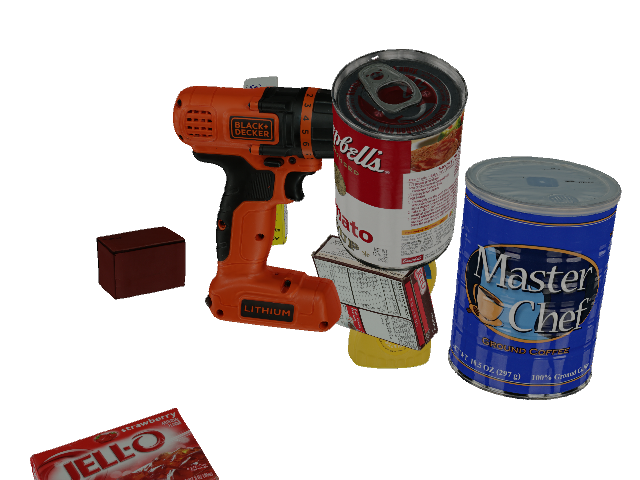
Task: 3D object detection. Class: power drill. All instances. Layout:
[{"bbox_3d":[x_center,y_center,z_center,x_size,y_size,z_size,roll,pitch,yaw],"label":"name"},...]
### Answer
[{"bbox_3d":[-0.019,-0.026,0.817,0.184,0.188,0.057,6,21,13],"label":"power drill"}]

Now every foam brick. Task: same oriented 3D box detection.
[{"bbox_3d":[-0.182,0.021,1.085,0.078,0.051,0.053,-11,21,-28],"label":"foam brick"}]

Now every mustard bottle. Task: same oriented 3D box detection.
[{"bbox_3d":[0.086,0.052,1.245,0.096,0.192,0.058,1,14,-12],"label":"mustard bottle"}]

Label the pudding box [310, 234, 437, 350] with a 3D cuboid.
[{"bbox_3d":[0.052,0.049,1.024,0.114,0.090,0.039,14,43,36],"label":"pudding box"}]

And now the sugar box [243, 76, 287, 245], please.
[{"bbox_3d":[-0.065,-0.091,1.228,0.048,0.176,0.093,-5,26,0],"label":"sugar box"}]

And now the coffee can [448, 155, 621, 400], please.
[{"bbox_3d":[0.145,0.024,0.738,0.103,0.140,0.103,2,22,-1],"label":"coffee can"}]

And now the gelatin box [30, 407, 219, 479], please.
[{"bbox_3d":[-0.107,0.133,0.586,0.089,0.030,0.073,-15,28,-20],"label":"gelatin box"}]

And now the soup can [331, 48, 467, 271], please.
[{"bbox_3d":[0.041,-0.041,0.567,0.068,0.068,0.102,0,-42,3],"label":"soup can"}]
